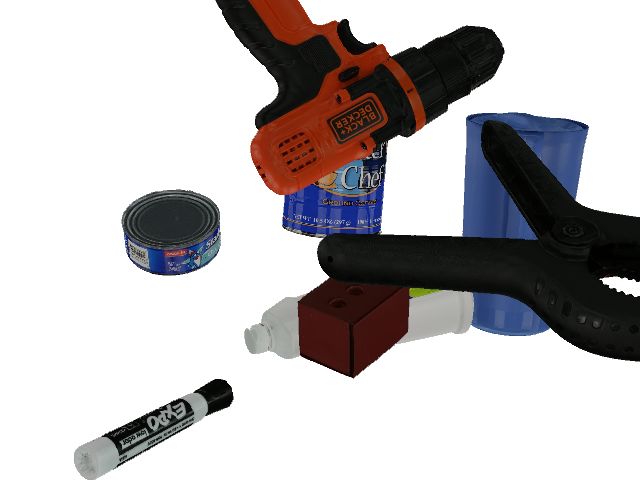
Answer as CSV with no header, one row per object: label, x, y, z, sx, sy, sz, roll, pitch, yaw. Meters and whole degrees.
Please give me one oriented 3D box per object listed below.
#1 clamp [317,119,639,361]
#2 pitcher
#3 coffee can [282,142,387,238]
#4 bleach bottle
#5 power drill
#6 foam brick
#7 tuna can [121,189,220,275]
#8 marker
clamp,0.114,0.012,0.535,0.164,0.036,0.210,-31,46,-32
pitcher,0.219,-0.018,1.194,0.149,0.243,0.145,-7,18,-34
coffee can,0.016,-0.080,1.076,0.103,0.140,0.103,4,12,-1
bleach bottle,0.039,0.086,1.181,0.250,0.068,0.103,-13,31,-25
power drill,0.008,-0.147,0.690,0.184,0.187,0.057,-30,4,-11
foam brick,0.026,0.059,0.817,0.053,0.051,0.078,19,36,32
tuna can,-0.130,-0.007,0.940,0.086,0.034,0.086,0,37,0
marker,-0.090,0.104,0.603,0.020,0.020,0.120,0,12,33
